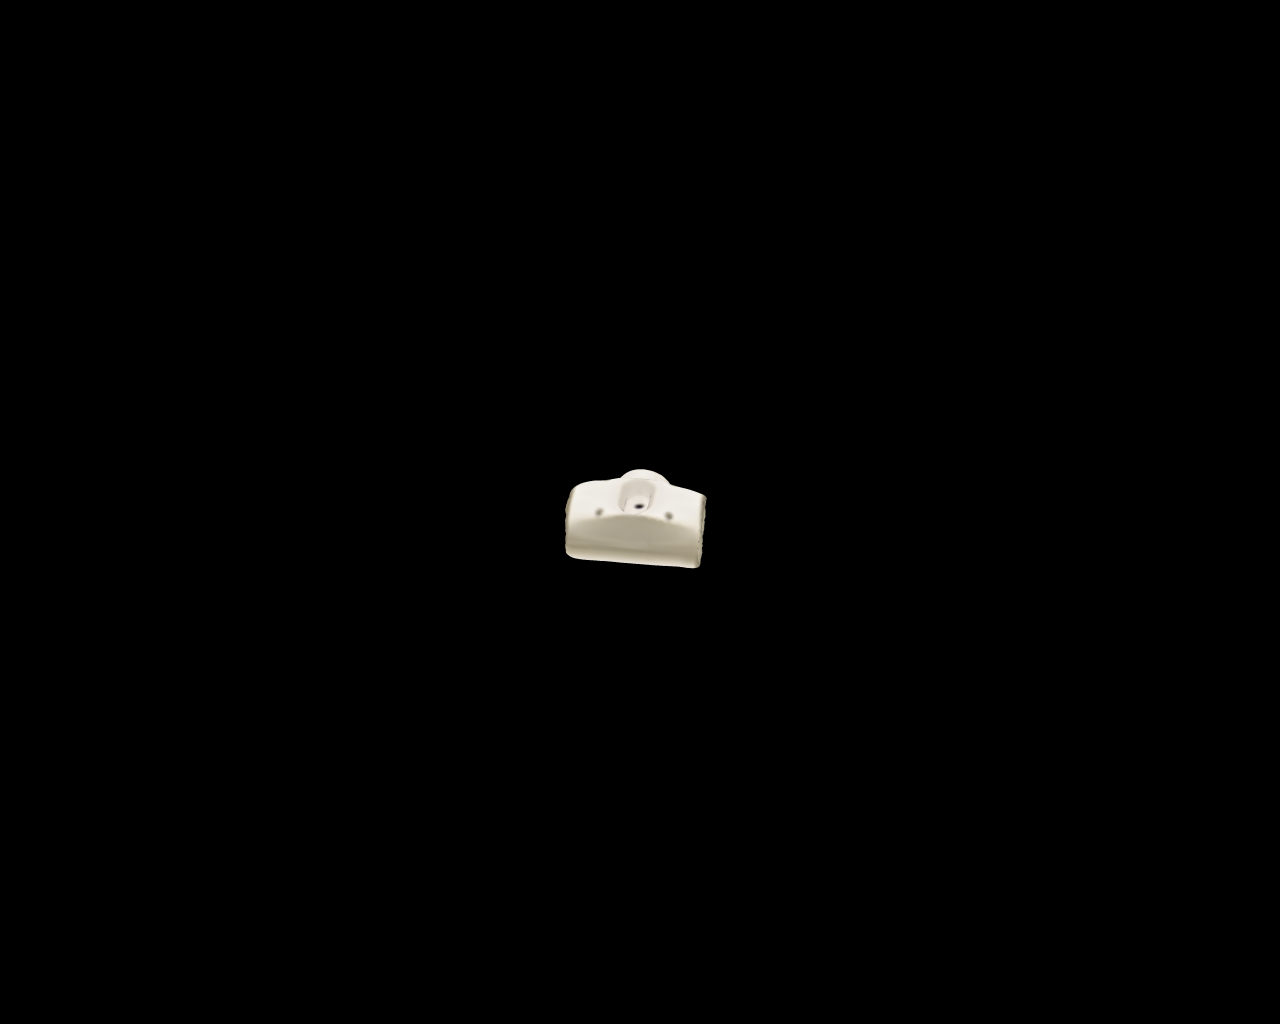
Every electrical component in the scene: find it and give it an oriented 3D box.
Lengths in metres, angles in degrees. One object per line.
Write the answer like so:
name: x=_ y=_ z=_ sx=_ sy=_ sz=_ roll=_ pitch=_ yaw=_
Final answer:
electrical component: x=0.001 y=-0.003 z=0.650 sx=0.077 sy=0.043 sz=0.079 roll=5 pitch=36 yaw=7
